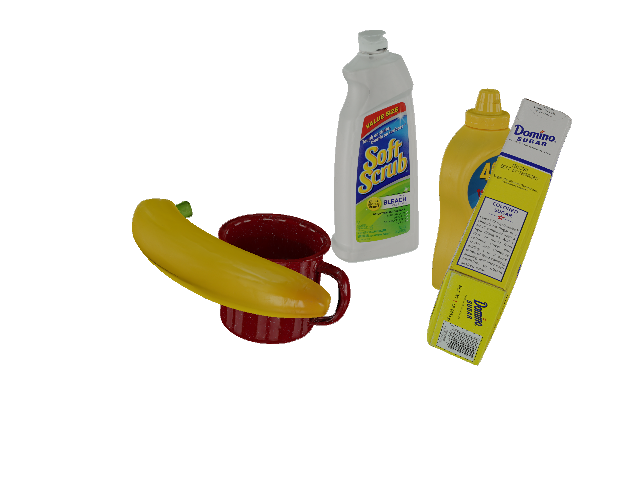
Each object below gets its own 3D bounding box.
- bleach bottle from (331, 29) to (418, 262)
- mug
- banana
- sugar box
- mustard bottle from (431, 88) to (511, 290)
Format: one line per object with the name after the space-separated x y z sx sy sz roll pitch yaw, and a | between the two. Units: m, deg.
0.056 -0.105 1.183 0.102 0.251 0.068 -10 24 -12 | bleach bottle
-0.030 0.036 0.886 0.117 0.081 0.093 14 26 17 | mug
-0.073 0.006 0.686 0.069 0.037 0.198 -15 29 -29 | banana
0.128 -0.008 0.756 0.048 0.176 0.093 23 -36 11 | sugar box
0.153 -0.048 1.012 0.096 0.192 0.058 -13 23 -37 | mustard bottle
